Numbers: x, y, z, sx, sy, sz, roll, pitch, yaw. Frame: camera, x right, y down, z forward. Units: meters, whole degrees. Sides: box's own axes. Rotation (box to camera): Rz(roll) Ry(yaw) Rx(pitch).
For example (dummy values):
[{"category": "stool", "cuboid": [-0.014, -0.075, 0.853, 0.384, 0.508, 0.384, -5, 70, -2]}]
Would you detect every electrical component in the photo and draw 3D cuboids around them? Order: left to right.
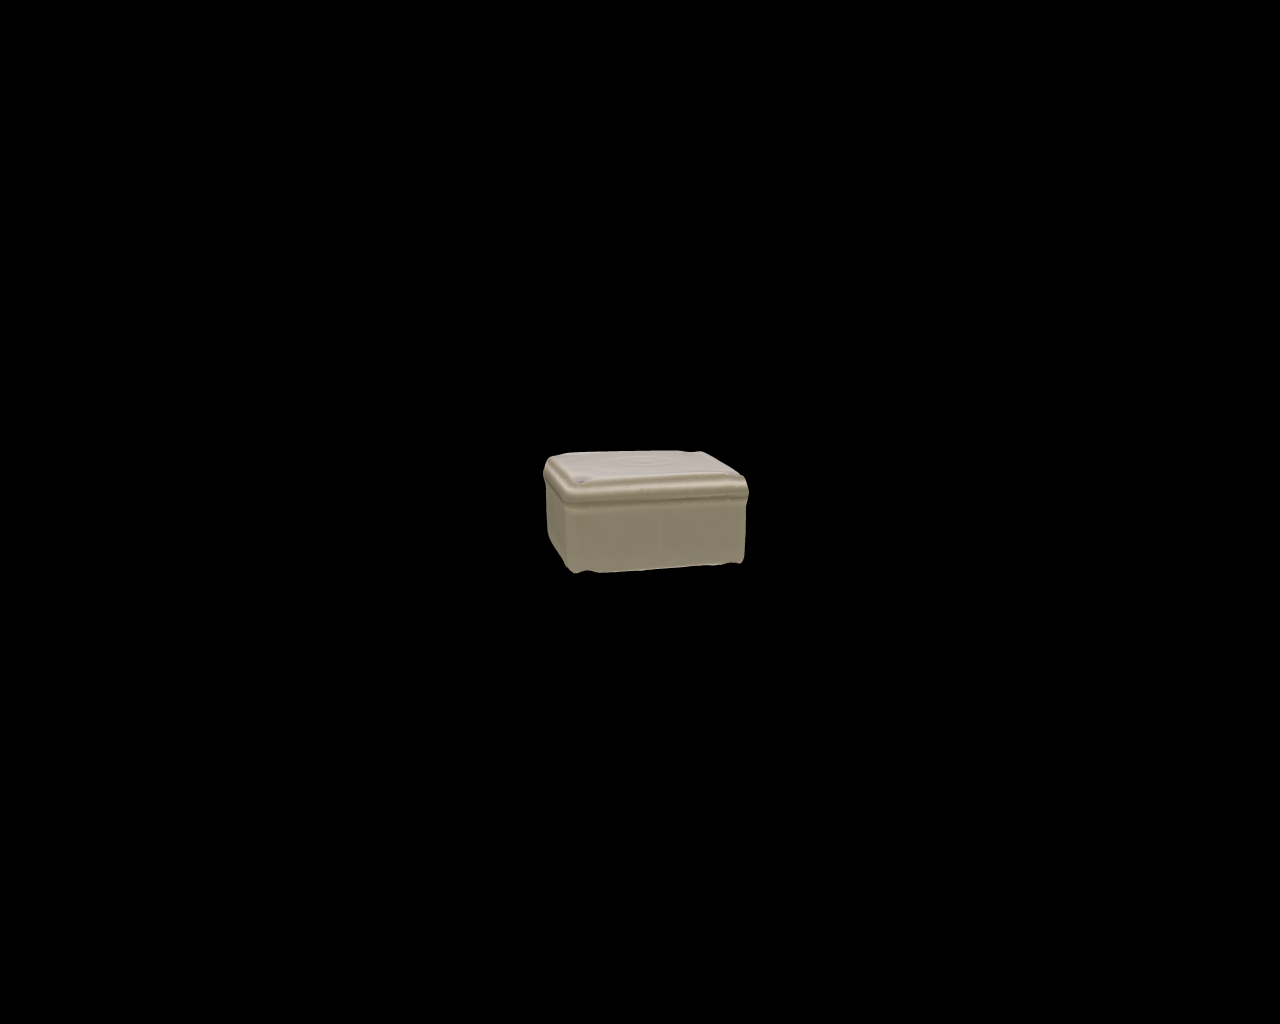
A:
[{"category": "electrical component", "cuboid": [0.001, -0.003, 0.650, 0.109, 0.056, 0.109, -2, 12, -11]}]
